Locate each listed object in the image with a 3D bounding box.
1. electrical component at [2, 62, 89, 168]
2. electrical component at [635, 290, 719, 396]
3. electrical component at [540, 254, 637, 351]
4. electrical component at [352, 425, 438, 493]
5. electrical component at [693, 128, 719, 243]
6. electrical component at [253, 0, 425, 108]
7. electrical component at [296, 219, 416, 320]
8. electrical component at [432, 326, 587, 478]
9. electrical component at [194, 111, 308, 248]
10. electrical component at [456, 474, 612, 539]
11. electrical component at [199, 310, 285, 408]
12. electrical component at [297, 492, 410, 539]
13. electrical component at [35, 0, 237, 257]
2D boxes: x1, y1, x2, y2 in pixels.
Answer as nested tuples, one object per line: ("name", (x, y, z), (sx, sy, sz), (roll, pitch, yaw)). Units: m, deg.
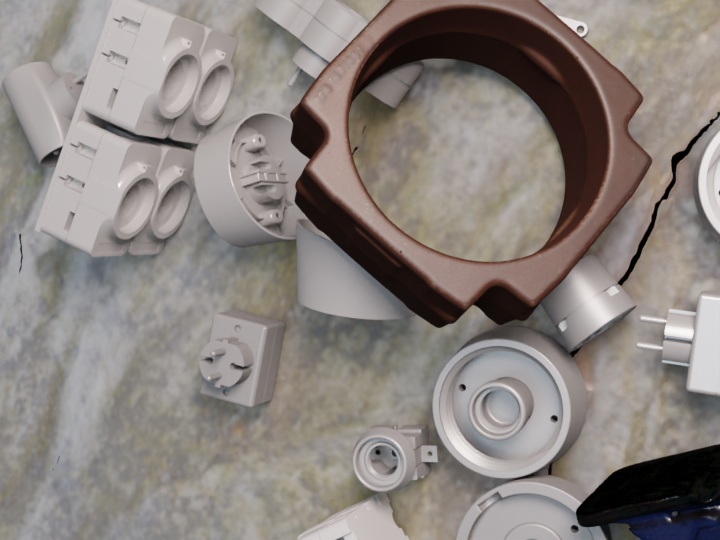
("electrical component", (-0.247, -0.137, 0.889), (0.079, 0.044, 0.077), (-29, 82, 18))
("electrical component", (0.226, 0.047, 0.728), (0.077, 0.047, 0.065), (8, 94, 19))
("electrical component", (0.156, 0.022, 0.749), (0.055, 0.055, 0.047), (-38, 76, 17))
("electrical component", (0.023, 0.138, 0.799), (0.066, 0.055, 0.048), (-3, 91, 19))
("electrical component", (0.273, -0.057, 0.701), (0.108, 0.060, 0.108), (1, 92, 19))
("electrical component", (-0.026, -0.162, 0.807), (0.138, 0.052, 0.073), (39, 104, 13))
("electrical component", (0.000, 0.000, 0.780), (0.099, 0.099, 0.064), (10, 101, 19))
("electrical component", (0.103, 0.096, 0.766), (0.108, 0.060, 0.108), (1, 92, 19))
("electrical component", (-0.076, -0.066, 0.807), (0.064, 0.099, 0.099), (-15, 87, 25))
("electrical component", (0.127, 0.197, 0.761), (0.108, 0.060, 0.108), (1, 92, 20))
("electrical component", (-0.098, 0.070, 0.827), (0.047, 0.077, 0.065), (13, 96, 18))
("electrical component", (-0.008, 0.205, 0.794), (0.056, 0.089, 0.050), (-29, 82, 18))
("electrical component", (-0.166, -0.105, 0.830), (0.060, 0.105, 0.186), (25, 100, 17))
